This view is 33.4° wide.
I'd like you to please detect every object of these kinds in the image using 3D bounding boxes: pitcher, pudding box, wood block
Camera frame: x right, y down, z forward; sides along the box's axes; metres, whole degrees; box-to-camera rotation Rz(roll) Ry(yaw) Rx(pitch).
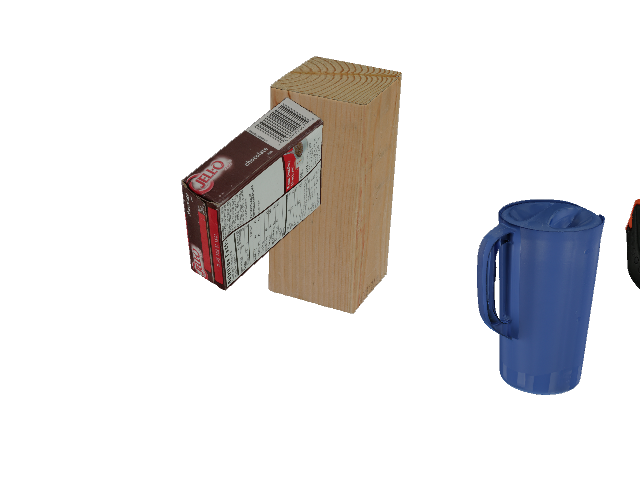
[{"bbox_3d":[0.285,0.076,1.397,0.149,0.243,0.144,6,20,16],"label":"pitcher"},{"bbox_3d":[-0.045,-0.032,0.748,0.039,0.090,0.113,34,56,24],"label":"pudding box"},{"bbox_3d":[0.011,-0.050,0.974,0.091,0.206,0.090,14,32,21],"label":"wood block"}]

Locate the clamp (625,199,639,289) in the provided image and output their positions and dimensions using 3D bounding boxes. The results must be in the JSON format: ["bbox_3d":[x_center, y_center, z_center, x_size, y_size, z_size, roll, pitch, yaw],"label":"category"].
[{"bbox_3d":[0.267,0.035,0.699,0.120,0.039,0.171,-2,45,-19],"label":"clamp"}]
